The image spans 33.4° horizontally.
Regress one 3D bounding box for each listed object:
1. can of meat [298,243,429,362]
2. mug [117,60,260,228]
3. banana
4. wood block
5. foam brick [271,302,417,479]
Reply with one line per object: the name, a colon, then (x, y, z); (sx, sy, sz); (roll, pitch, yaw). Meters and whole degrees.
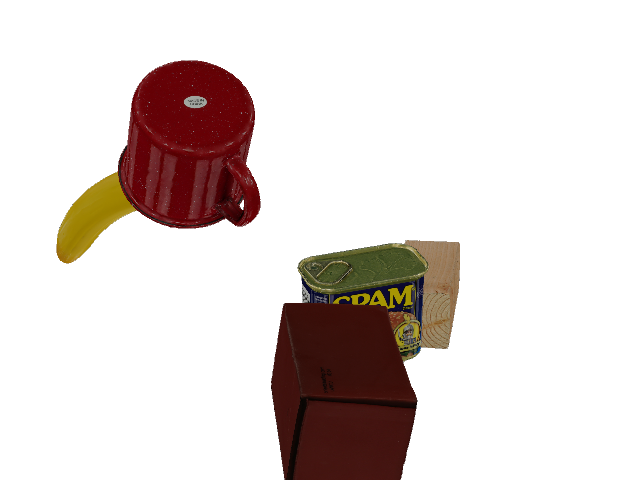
can of meat: (0.034, 0.057, 0.867); (0.102, 0.084, 0.057); (-9, 28, -16)
mug: (-0.082, -0.059, 0.724); (0.093, 0.117, 0.082); (-31, -20, -27)
banana: (-0.173, -0.028, 0.950); (0.198, 0.069, 0.037); (-14, 17, 29)
wood block: (0.162, 0.078, 1.635); (0.091, 0.090, 0.206); (3, 22, 10)
foam brick: (0.008, 0.070, 0.488); (0.053, 0.051, 0.078); (4, 28, -9)
